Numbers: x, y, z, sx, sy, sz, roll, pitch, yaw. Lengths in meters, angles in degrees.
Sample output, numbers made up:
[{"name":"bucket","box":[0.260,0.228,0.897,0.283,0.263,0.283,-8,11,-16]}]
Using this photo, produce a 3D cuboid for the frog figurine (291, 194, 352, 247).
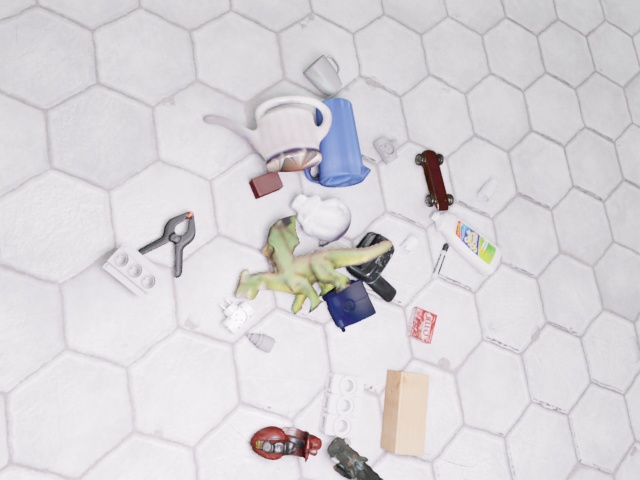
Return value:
[{"name":"frog figurine","box":[0.004,-0.071,1.420,0.138,0.124,0.158,-42,108,-3]}]

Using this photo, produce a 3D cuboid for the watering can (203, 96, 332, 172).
[{"name":"watering can","box":[-0.130,-0.283,1.400,0.348,0.102,0.228,-12,71,-5]}]

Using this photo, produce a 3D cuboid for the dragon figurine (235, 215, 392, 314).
[{"name":"dragon figurine","box":[-0.038,0.045,1.348,0.411,0.122,0.243,-37,91,-4]}]
